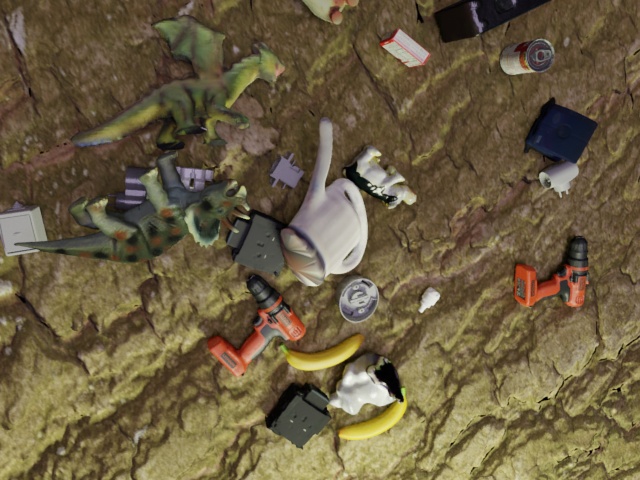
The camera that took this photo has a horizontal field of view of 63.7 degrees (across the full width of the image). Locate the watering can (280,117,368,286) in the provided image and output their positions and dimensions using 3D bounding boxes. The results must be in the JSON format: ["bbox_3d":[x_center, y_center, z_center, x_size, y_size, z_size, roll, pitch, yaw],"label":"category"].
[{"bbox_3d":[0.003,-0.052,1.040,0.228,0.104,0.340,-46,132,-30],"label":"watering can"}]

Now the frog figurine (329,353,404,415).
[{"bbox_3d":[0.103,0.342,1.204,0.136,0.126,0.157,33,129,-27],"label":"frog figurine"}]

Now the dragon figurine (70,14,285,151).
[{"bbox_3d":[-0.264,-0.304,0.982,0.411,0.121,0.244,-6,86,-15],"label":"dragon figurine"}]
